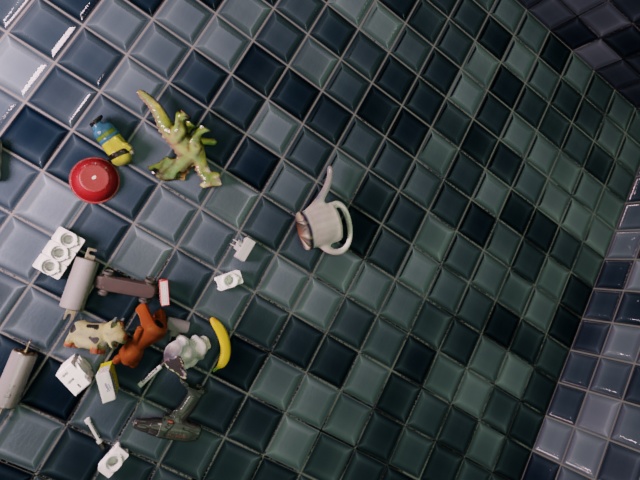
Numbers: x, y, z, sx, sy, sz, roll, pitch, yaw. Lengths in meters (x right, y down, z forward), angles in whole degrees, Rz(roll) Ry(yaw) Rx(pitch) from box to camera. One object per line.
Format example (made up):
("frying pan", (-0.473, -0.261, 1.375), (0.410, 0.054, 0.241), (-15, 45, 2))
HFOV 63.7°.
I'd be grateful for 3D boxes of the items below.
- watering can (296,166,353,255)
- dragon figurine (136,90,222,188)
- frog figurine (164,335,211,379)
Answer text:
("watering can", (0.006, -0.101, 2.000), (0.226, 0.347, 0.103), (-17, 2, -21))
("dragon figurine", (-0.514, -0.324, 1.823), (0.408, 0.244, 0.122), (31, -6, -15))
("frog figurine", (-0.462, 0.382, 1.794), (0.122, 0.135, 0.163), (-4, 31, 29))
